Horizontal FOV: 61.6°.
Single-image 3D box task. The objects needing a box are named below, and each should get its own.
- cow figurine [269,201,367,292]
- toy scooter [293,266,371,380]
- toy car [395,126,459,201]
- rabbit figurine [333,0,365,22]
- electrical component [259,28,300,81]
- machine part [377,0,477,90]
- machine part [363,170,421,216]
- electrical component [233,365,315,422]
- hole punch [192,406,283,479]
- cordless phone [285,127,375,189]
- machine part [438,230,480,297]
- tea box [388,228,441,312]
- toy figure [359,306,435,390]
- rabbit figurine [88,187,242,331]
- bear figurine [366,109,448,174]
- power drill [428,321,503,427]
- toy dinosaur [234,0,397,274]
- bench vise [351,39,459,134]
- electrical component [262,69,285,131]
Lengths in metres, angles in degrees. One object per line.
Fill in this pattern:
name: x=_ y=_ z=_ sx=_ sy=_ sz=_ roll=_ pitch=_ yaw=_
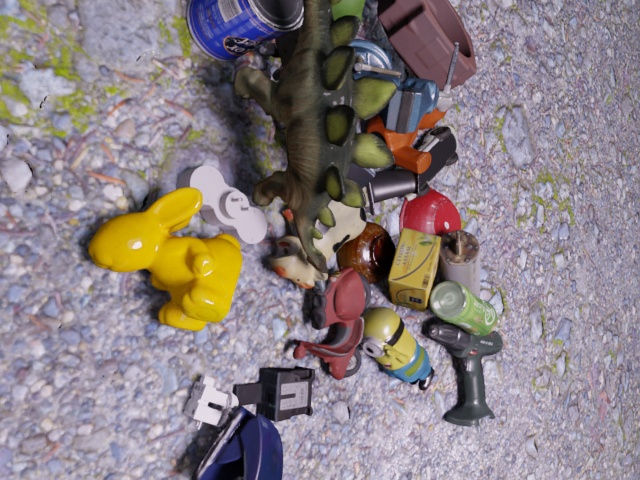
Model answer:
cow figurine: x=-0.002 y=-0.003 z=0.833 sx=0.195 sy=0.086 sz=0.127 roll=-36 pitch=105 yaw=-37
toy scooter: x=0.015 y=0.133 z=0.848 sx=0.135 sy=0.075 sz=0.183 roll=4 pitch=91 yaw=-42
toy car: x=0.207 y=-0.152 z=1.038 sx=0.202 sy=0.056 sz=0.073 roll=-44 pitch=122 yaw=-32
rabbit figurine: x=-0.026 y=-0.367 z=0.822 sx=0.170 sy=0.121 sz=0.159 roll=-17 pitch=108 yaw=-22
electrical component: x=-0.046 y=-0.285 z=0.766 sx=0.045 sy=0.102 sz=0.078 roll=2 pitch=76 yaw=-43
machine part: x=0.191 y=-0.377 z=0.964 sx=0.200 sy=0.087 sz=0.201 roll=39 pitch=41 yaw=-29
machine part: x=0.110 y=-0.091 z=0.939 sx=0.139 sy=0.039 sz=0.084 roll=-16 pitch=93 yaw=-14
electrical component: x=-0.066 y=0.224 z=0.791 sx=0.119 sy=0.048 sz=0.074 roll=12 pitch=80 yaw=-42
hole punch: x=-0.090 y=0.295 z=0.713 sx=0.116 sy=0.092 sz=0.142 roll=-59 pitch=150 yaw=-23
cordless phone: x=0.003 y=-0.163 z=0.776 sx=0.089 sy=0.147 sz=0.184 roll=-30 pitch=131 yaw=-24
machine part: x=0.267 y=0.058 z=1.026 sx=0.079 sy=0.079 sz=0.243 roll=-62 pitch=151 yaw=-24
tea box: x=0.164 y=0.056 z=0.930 sx=0.169 sy=0.068 sz=0.098 roll=68 pitch=39 yaw=-67
toy figure: x=0.135 y=0.191 z=0.948 sx=0.180 sy=0.082 sz=0.089 roll=42 pitch=51 yaw=-27
rabbit figurine: x=-0.184 y=0.014 z=0.653 sx=0.173 sy=0.122 sz=0.162 roll=22 pitch=70 yaw=-19
bear figurine: x=0.178 y=-0.214 z=0.969 sx=0.196 sy=0.132 sz=0.120 roll=-34 pitch=124 yaw=-31
power drill: x=0.292 y=0.265 z=1.092 sx=0.232 sy=0.086 sz=0.207 roll=4 pitch=78 yaw=-44
toy dinosaur: x=-0.003 y=-0.164 z=0.651 sx=0.105 sy=0.199 sz=0.470 roll=-26 pitch=121 yaw=-39
bench vise: x=0.093 y=-0.257 z=0.846 sx=0.241 sy=0.224 sz=0.128 roll=-85 pitch=168 yaw=-53
electrical component: x=-0.060 y=-0.219 z=0.825 sx=0.063 sy=0.021 sz=0.094 roll=-31 pitch=108 yaw=-38
